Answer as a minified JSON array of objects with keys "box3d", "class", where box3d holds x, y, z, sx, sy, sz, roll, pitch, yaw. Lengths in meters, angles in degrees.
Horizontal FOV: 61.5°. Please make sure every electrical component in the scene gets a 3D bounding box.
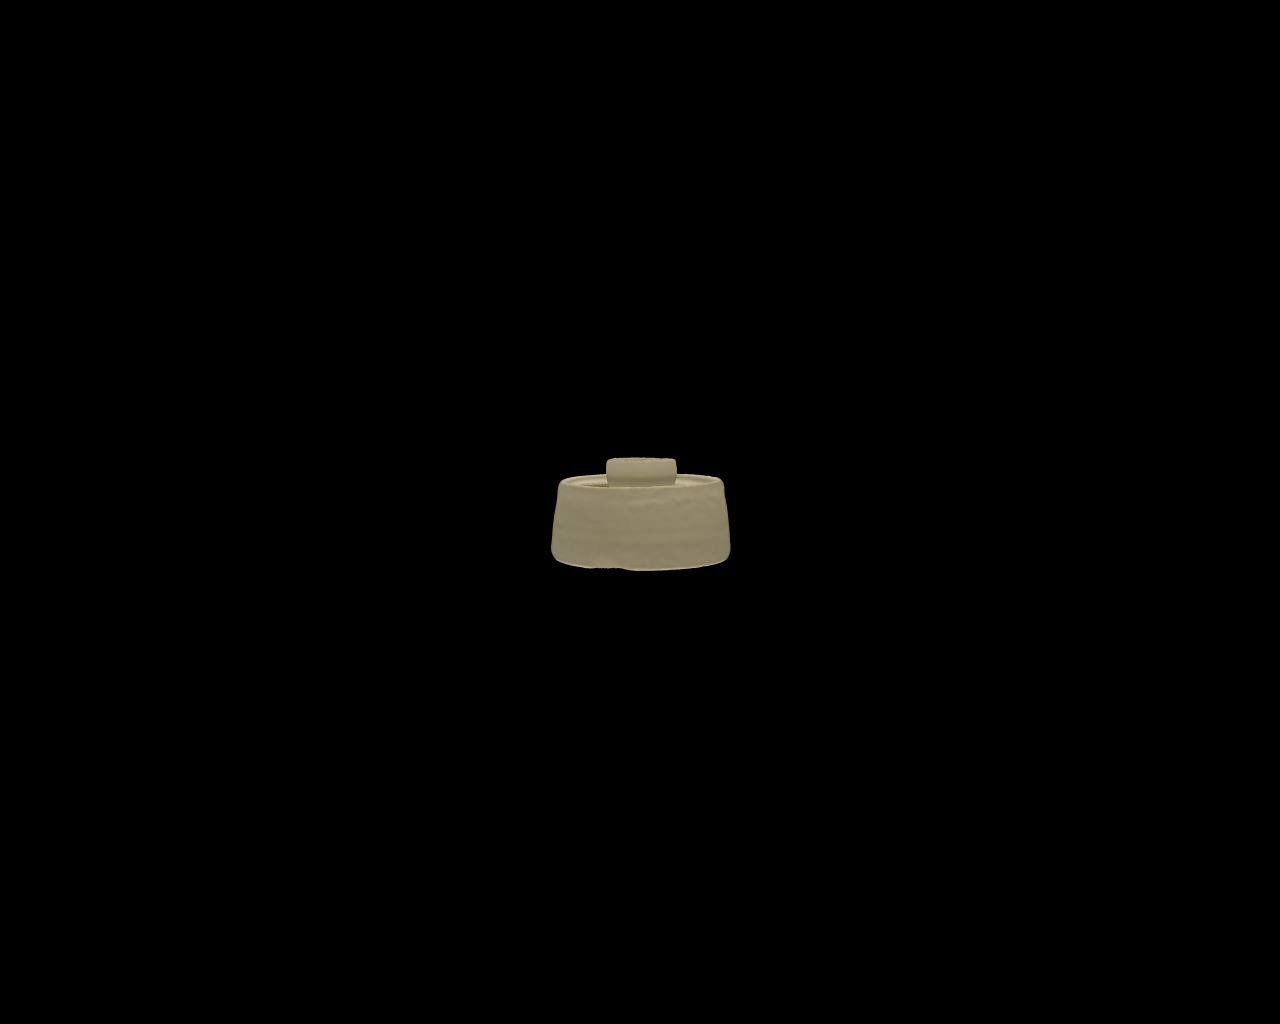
[{"box3d":[0.001,-0.003,0.650,0.108,0.060,0.108,0,6,0],"class":"electrical component"}]
